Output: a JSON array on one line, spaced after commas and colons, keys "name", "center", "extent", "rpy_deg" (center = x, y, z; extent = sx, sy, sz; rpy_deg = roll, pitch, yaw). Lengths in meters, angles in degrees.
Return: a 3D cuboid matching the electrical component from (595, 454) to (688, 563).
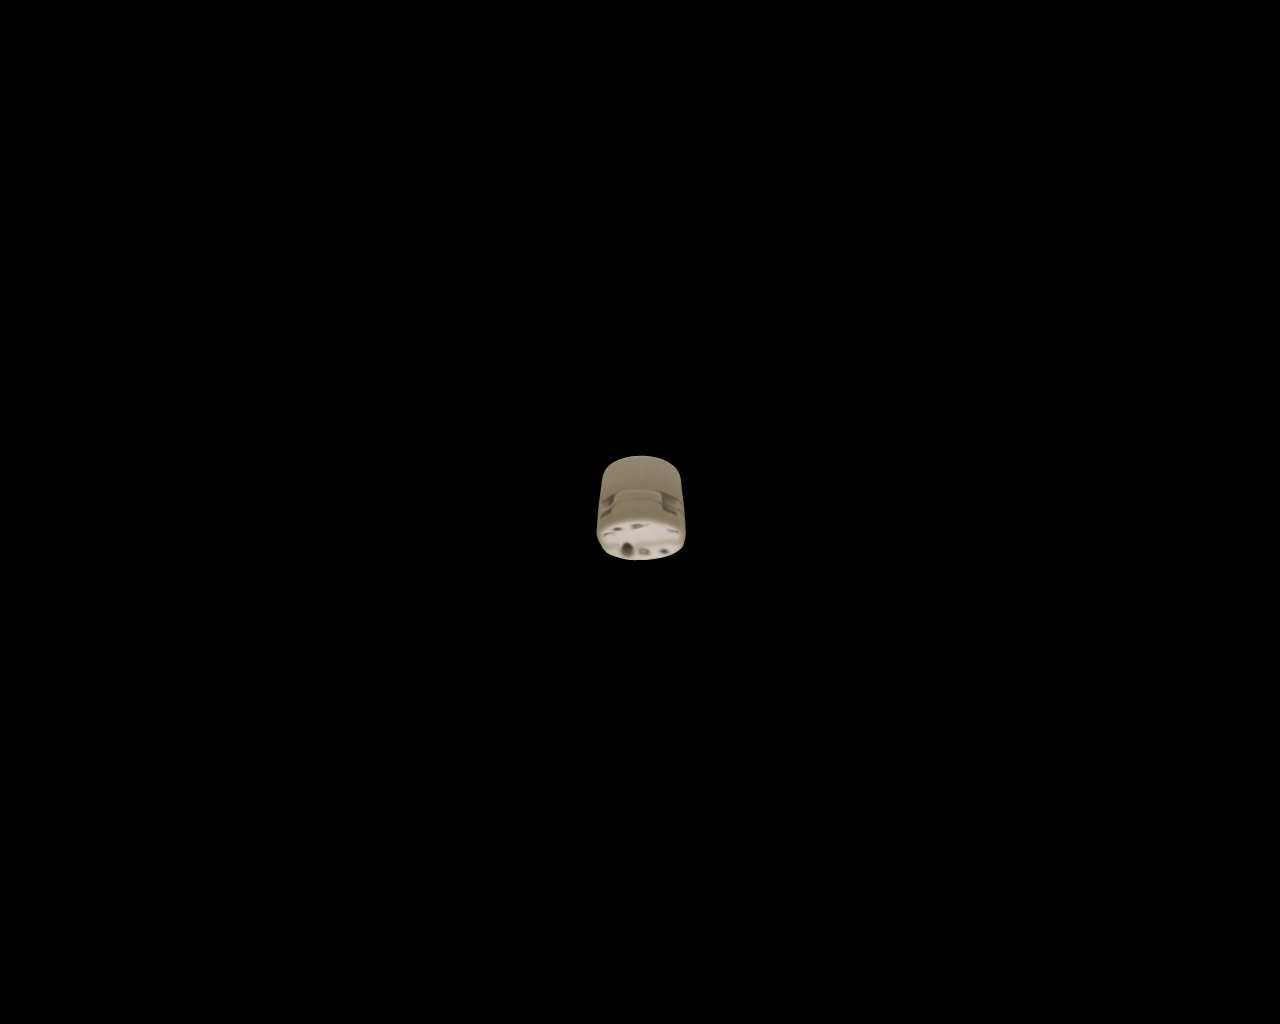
[{"name": "electrical component", "center": [0.001, -0.003, 0.650], "extent": [0.055, 0.047, 0.055], "rpy_deg": [0, -30, 0]}]
